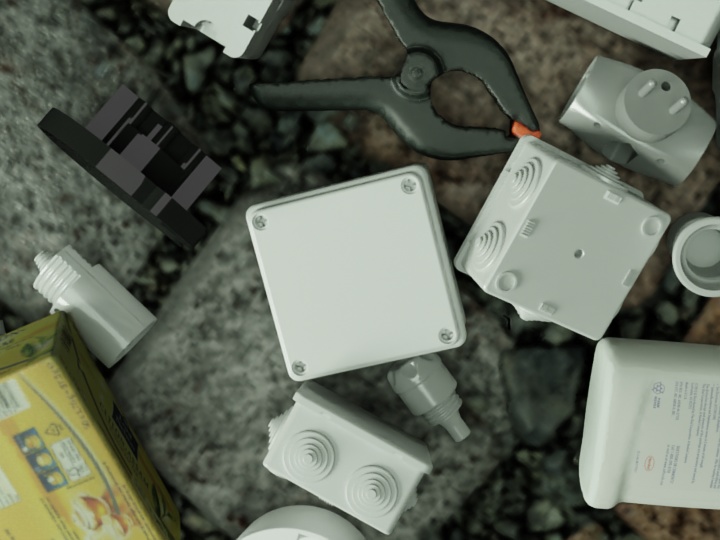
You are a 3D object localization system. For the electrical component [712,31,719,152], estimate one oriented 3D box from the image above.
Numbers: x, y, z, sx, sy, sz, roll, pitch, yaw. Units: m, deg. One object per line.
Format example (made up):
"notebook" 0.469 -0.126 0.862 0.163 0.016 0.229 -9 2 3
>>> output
"electrical component" 0.273 -0.104 0.578 0.150 0.061 0.089 -5 118 8

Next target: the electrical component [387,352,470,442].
"electrical component" 0.046 0.079 0.664 0.035 0.035 0.061 -35 97 12

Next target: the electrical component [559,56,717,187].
"electrical component" 0.159 -0.087 0.597 0.077 0.079 0.043 30 82 2

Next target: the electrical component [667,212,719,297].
"electrical component" 0.196 -0.012 0.611 0.044 0.065 0.044 1 100 8

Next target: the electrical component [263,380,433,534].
"electrical component" -0.008 0.111 0.645 0.100 0.100 0.048 29 90 2

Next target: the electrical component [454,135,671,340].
"electrical component" 0.116 -0.017 0.615 0.100 0.048 0.099 23 103 -20

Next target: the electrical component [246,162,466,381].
"electrical component" 0.000 0.000 0.644 0.109 0.056 0.108 -13 98 10

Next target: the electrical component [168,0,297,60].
"electrical component" -0.063 -0.172 0.622 0.050 0.055 0.089 32 102 1

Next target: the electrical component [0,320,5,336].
"electrical component" -0.259 0.058 0.690 0.066 0.055 0.048 -7 99 9

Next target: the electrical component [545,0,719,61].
"electrical component" 0.105 -0.180 0.573 0.186 0.105 0.060 26 102 2

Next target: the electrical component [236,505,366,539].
"electrical component" -0.038 0.202 0.684 0.108 0.060 0.108 1 100 7

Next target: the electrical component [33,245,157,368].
"electrical component" -0.172 0.018 0.677 0.081 0.043 0.043 44 103 -2
